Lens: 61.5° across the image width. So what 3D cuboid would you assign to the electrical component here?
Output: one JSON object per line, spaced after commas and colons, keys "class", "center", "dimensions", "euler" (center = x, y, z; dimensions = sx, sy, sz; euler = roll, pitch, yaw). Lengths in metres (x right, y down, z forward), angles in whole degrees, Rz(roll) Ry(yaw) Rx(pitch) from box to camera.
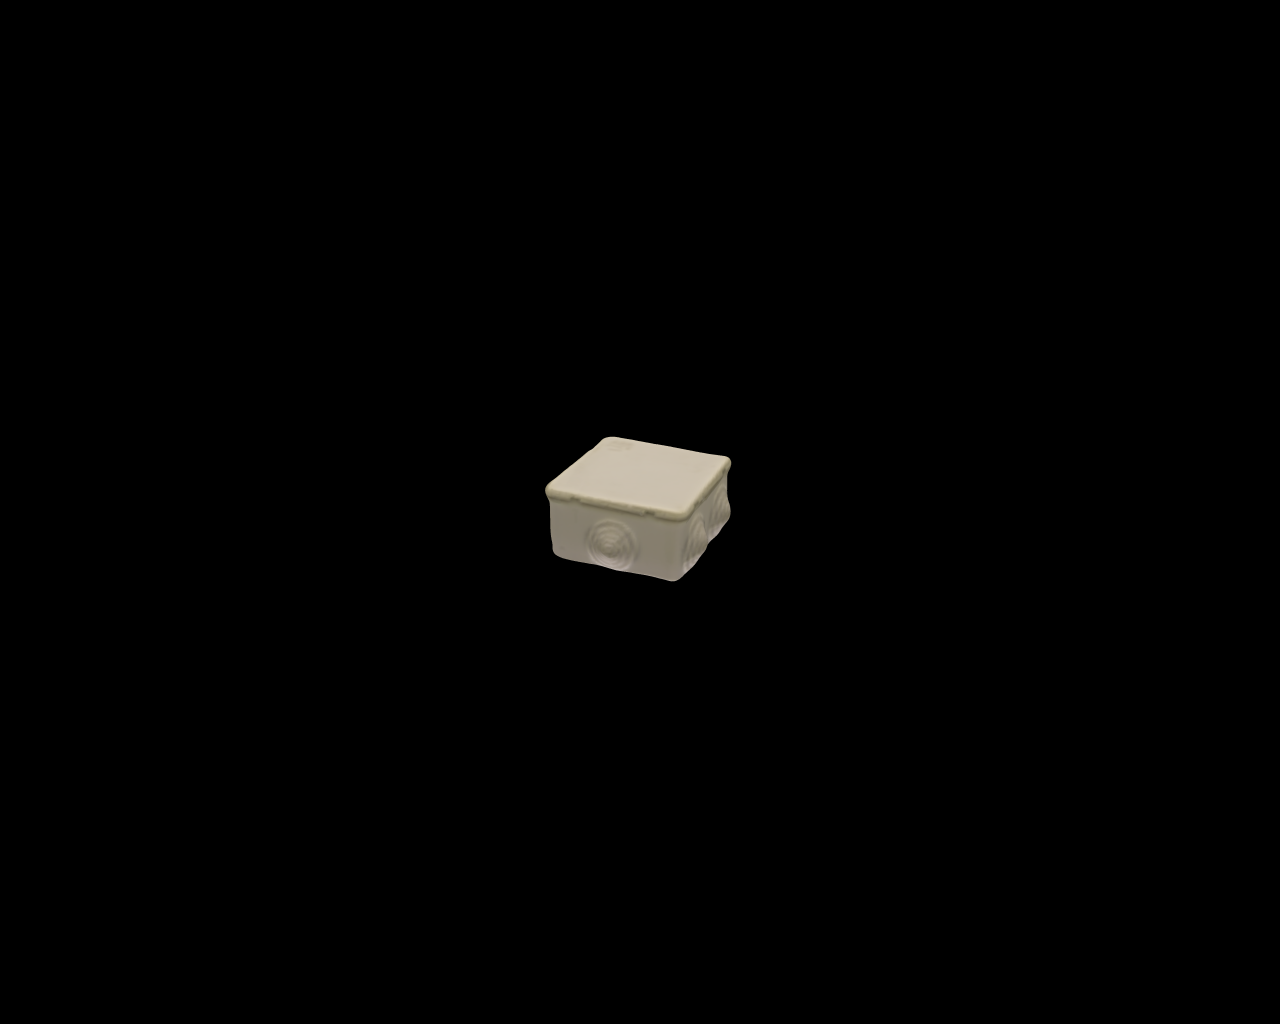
{"class": "electrical component", "center": [0.001, -0.003, 0.650], "dimensions": [0.100, 0.048, 0.100], "euler": [11, 29, 21]}
